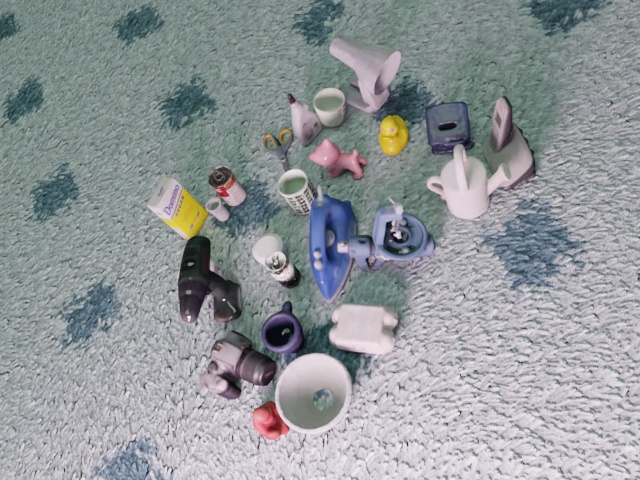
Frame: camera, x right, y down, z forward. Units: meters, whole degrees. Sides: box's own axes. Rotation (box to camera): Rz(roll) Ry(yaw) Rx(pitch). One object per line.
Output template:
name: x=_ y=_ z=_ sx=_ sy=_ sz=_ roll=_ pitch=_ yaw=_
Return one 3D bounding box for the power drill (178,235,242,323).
power drill: x=-0.259 y=0.114 z=1.329 sx=0.075 sy=0.209 sz=0.229 roll=-16 pitch=59 yaw=11

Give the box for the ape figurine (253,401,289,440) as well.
ape figurine: x=-0.113 y=0.376 z=1.206 sx=0.076 sy=0.092 sz=0.078 roll=2 pitch=64 yaw=21

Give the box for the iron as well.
iron: x=0.012 y=0.005 z=1.330 sx=0.118 sy=0.142 sz=0.258 roll=-6 pitch=62 yaw=17

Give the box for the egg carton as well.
egg carton: x=0.094 y=0.192 z=1.243 sx=0.150 sy=0.070 sz=0.107 roll=1 pitch=64 yaw=20

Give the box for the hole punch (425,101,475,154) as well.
hole punch: x=0.316 y=-0.274 z=1.399 sx=0.108 sy=0.091 sz=0.101 roll=-7 pitch=61 yaw=16

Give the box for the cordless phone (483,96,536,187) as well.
cordless phone: x=0.420 y=-0.219 z=1.276 sx=0.094 sy=0.185 sz=0.147 roll=-23 pitch=58 yaw=7

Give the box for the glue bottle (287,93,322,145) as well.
glue bottle: x=-0.050 y=-0.328 z=1.511 sx=0.037 sy=0.173 sz=0.078 roll=35 pitch=79 yaw=31

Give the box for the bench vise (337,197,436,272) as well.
bench vise: x=0.137 y=-0.002 z=1.241 sx=0.207 sy=0.220 sz=0.121 roll=-25 pitch=58 yaw=6

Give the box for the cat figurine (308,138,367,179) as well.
cat figurine: x=0.042 y=-0.212 z=1.448 sx=0.127 sy=0.118 sz=0.067 roll=3 pitch=64 yaw=21

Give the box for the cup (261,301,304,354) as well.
cup: x=-0.071 y=0.204 z=1.281 sx=0.091 sy=0.095 sz=0.118 roll=1 pitch=64 yaw=20

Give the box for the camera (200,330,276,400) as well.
camera: x=-0.178 y=0.286 z=1.273 sx=0.136 sy=0.101 sz=0.143 roll=17 pitch=70 yaw=27

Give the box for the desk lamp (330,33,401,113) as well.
desk lamp: x=0.115 y=-0.430 z=1.482 sx=0.202 sy=0.214 sz=0.118 roll=30 pitch=77 yaw=30

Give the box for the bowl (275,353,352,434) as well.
bowl: x=-0.005 y=0.327 z=1.204 sx=0.167 sy=0.075 sz=0.167 roll=-8 pitch=61 yaw=16

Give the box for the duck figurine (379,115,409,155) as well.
duck figurine: x=0.182 y=-0.281 z=1.454 sx=0.077 sy=0.086 sz=0.104 roll=7 pitch=66 yaw=23

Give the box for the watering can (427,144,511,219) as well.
watering can: x=0.325 y=-0.138 z=1.262 sx=0.172 sy=0.194 sz=0.101 roll=-22 pitch=58 yaw=8
